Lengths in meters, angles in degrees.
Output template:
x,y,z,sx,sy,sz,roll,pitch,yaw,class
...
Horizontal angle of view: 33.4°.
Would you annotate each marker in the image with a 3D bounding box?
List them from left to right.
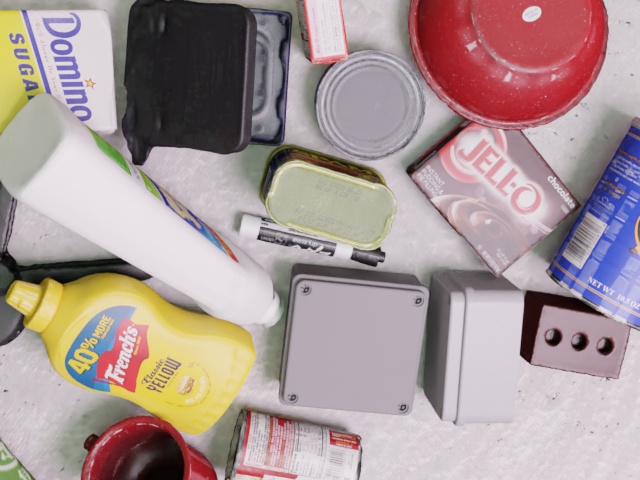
x,y,z,sx,sy,sz,roll,pitch,yaw,class
-0.006,0.001,0.864,0.121,0.020,0.020,13,101,-7,marker

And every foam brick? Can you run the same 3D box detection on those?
x,y,z,sx,sy,sz,roll,pitch,yaw,class
0.206,0.077,0.878,0.078,0.051,0.053,9,101,-6,foam brick

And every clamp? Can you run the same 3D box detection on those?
x,y,z,sx,sy,sz,roll,pitch,yaw,class
-0.254,0.013,0.841,0.210,0.036,0.164,-34,100,1,clamp

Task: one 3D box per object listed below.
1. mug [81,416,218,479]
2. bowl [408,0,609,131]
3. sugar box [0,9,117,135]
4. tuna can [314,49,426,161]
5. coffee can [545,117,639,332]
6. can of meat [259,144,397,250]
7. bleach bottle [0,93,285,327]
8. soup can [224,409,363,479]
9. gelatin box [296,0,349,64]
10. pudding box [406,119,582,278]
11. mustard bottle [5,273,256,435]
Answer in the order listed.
x,y,z,sx,sy,sz,roll,pitch,yaw,class
-0.141,0.192,0.856,0.117,0.081,0.093,24,74,26,mug
0.150,-0.166,0.802,0.162,0.055,0.162,0,88,-8,bowl
-0.242,-0.121,0.786,0.176,0.048,0.093,-5,92,-13,sugar box
0.038,-0.106,0.837,0.086,0.034,0.086,-1,102,-4,tuna can
0.256,-0.011,0.832,0.102,0.103,0.140,26,103,-9,coffee can
0.005,-0.033,0.824,0.102,0.084,0.057,16,100,-7,can of meat
-0.121,-0.006,0.799,0.068,0.103,0.250,-50,128,3,bleach bottle
-0.022,0.182,0.876,0.102,0.068,0.068,13,101,-7,soup can
-0.001,-0.178,0.799,0.030,0.073,0.089,-10,102,-3,gelatin box
0.138,-0.042,0.855,0.090,0.039,0.113,-41,102,3,pudding box
-0.152,0.078,0.828,0.191,0.058,0.096,28,111,-23,mustard bottle
